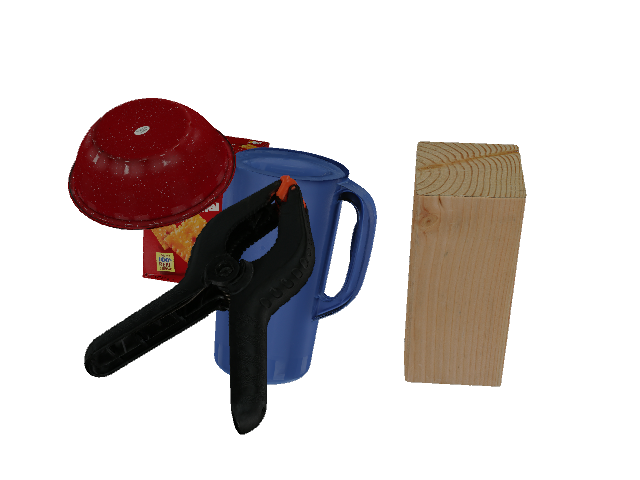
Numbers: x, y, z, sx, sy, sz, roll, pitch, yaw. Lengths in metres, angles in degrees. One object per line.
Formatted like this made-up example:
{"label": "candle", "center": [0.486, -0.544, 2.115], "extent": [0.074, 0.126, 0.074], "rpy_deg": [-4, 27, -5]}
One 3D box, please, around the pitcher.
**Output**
{"label": "pitcher", "center": [-0.040, 0.029, 1.147], "extent": [0.144, 0.243, 0.149], "rpy_deg": [0, 19, -23]}

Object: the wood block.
{"label": "wood block", "center": [0.124, 0.024, 0.955], "extent": [0.091, 0.206, 0.090], "rpy_deg": [3, 35, 4]}

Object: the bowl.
{"label": "bowl", "center": [-0.162, -0.084, 0.997], "extent": [0.162, 0.162, 0.055], "rpy_deg": [0, -44, 7]}

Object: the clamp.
{"label": "clamp", "center": [-0.047, 0.036, 0.636], "extent": [0.120, 0.171, 0.039], "rpy_deg": [27, -24, 25]}

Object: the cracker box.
{"label": "cracker box", "center": [-0.165, -0.041, 1.513], "extent": [0.164, 0.214, 0.072], "rpy_deg": [9, 23, 10]}
